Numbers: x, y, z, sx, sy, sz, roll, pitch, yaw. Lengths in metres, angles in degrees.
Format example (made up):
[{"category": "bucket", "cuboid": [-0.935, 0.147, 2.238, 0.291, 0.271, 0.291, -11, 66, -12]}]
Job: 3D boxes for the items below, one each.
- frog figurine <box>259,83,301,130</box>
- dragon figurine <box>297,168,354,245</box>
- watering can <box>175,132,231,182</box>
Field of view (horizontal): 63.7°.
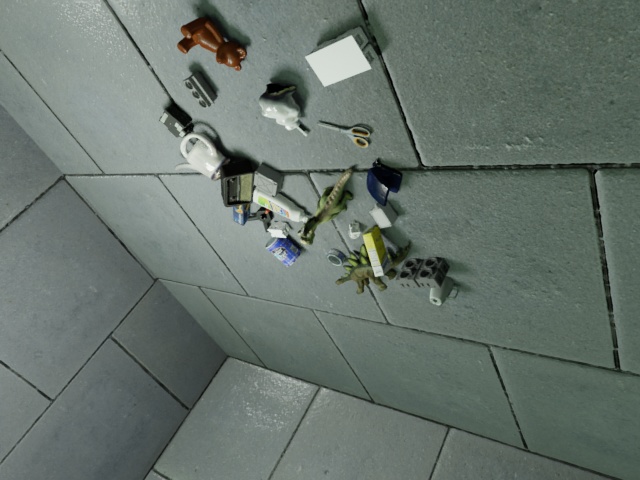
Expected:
[{"category": "frog figurine", "cuboid": [-0.131, -0.434, 1.731, 0.137, 0.125, 0.156, 0, 127, 14]}, {"category": "dragon figurine", "cuboid": [0.006, -0.098, 1.946, 0.122, 0.247, 0.402, 35, 151, 7]}, {"category": "watering can", "cuboid": [-0.510, -0.336, 2.219, 0.223, 0.106, 0.342, 39, 147, -8]}]
